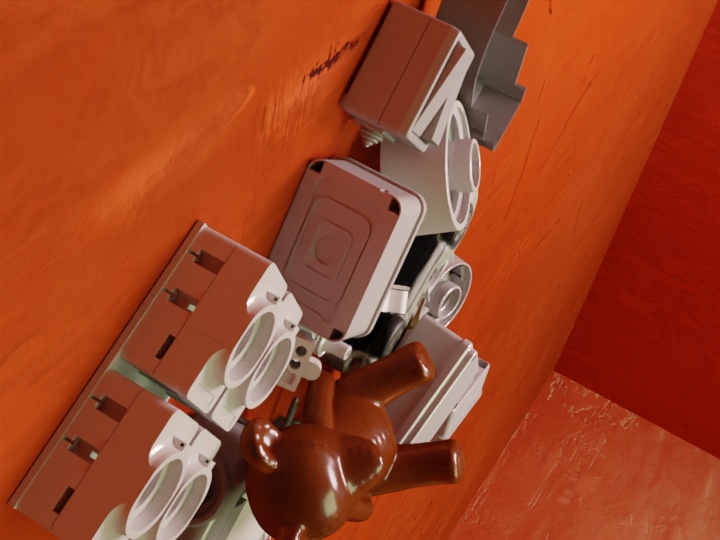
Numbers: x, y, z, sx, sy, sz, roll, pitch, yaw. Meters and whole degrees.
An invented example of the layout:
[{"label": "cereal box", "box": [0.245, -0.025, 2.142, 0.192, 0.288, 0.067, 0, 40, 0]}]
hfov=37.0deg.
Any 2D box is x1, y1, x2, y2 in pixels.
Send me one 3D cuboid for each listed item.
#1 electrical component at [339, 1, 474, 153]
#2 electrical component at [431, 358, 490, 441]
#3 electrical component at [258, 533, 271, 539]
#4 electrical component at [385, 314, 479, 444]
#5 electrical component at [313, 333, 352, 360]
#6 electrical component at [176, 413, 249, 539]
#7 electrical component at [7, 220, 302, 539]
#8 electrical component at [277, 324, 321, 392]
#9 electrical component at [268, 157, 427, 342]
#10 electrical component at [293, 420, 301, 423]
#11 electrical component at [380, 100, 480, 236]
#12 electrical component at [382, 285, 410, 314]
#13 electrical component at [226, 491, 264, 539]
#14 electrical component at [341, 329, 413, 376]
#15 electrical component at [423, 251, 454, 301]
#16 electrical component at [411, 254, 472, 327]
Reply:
[{"label": "electrical component", "box": [0.034, -0.124, 0.740, 0.096, 0.061, 0.062, -63, 164, 3]}, {"label": "electrical component", "box": [0.074, 0.127, 1.208, 0.109, 0.109, 0.056, -42, 152, -51]}, {"label": "electrical component", "box": [-0.103, 0.224, 0.925, 0.040, 0.046, 0.040, -54, 163, -25]}, {"label": "electrical component", "box": [0.049, 0.104, 0.922, 0.108, 0.056, 0.108, -53, 166, -8]}, {"label": "electrical component", "box": [-0.035, 0.049, 0.814, 0.035, 0.061, 0.035, -55, 163, -25]}, {"label": "electrical component", "box": [-0.110, 0.149, 0.761, 0.095, 0.054, 0.059, -62, 165, 1]}, {"label": "electrical component", "box": [-0.108, 0.079, 0.634, 0.186, 0.060, 0.105, -58, 164, -13]}, {"label": "electrical component", "box": [-0.058, 0.054, 0.758, 0.055, 0.066, 0.048, -88, -158, -80]}, {"label": "electrical component", "box": [-0.012, -0.015, 0.751, 0.113, 0.078, 0.057, -66, 161, 14]}, {"label": "electrical component", "box": [-0.052, 0.173, 0.990, 0.047, 0.055, 0.055, -62, 165, 17]}, {"label": "electrical component", "box": [0.059, -0.079, 0.819, 0.108, 0.060, 0.108, 0, 90, -73]}, {"label": "electrical component", "box": [0.000, 0.000, 0.832, 0.058, 0.078, 0.057, -159, -103, -86]}, {"label": "electrical component", "box": [-0.103, 0.182, 0.848, 0.100, 0.048, 0.099, -32, 146, -61]}, {"label": "electrical component", "box": [0.022, 0.115, 1.009, 0.057, 0.078, 0.113, 63, 26, -75]}, {"label": "electrical component", "box": [0.046, -0.012, 0.963, 0.081, 0.064, 0.042, -56, 164, -18]}, {"label": "electrical component", "box": [0.072, 0.020, 1.147, 0.099, 0.064, 0.099, -38, 146, -32]}]
